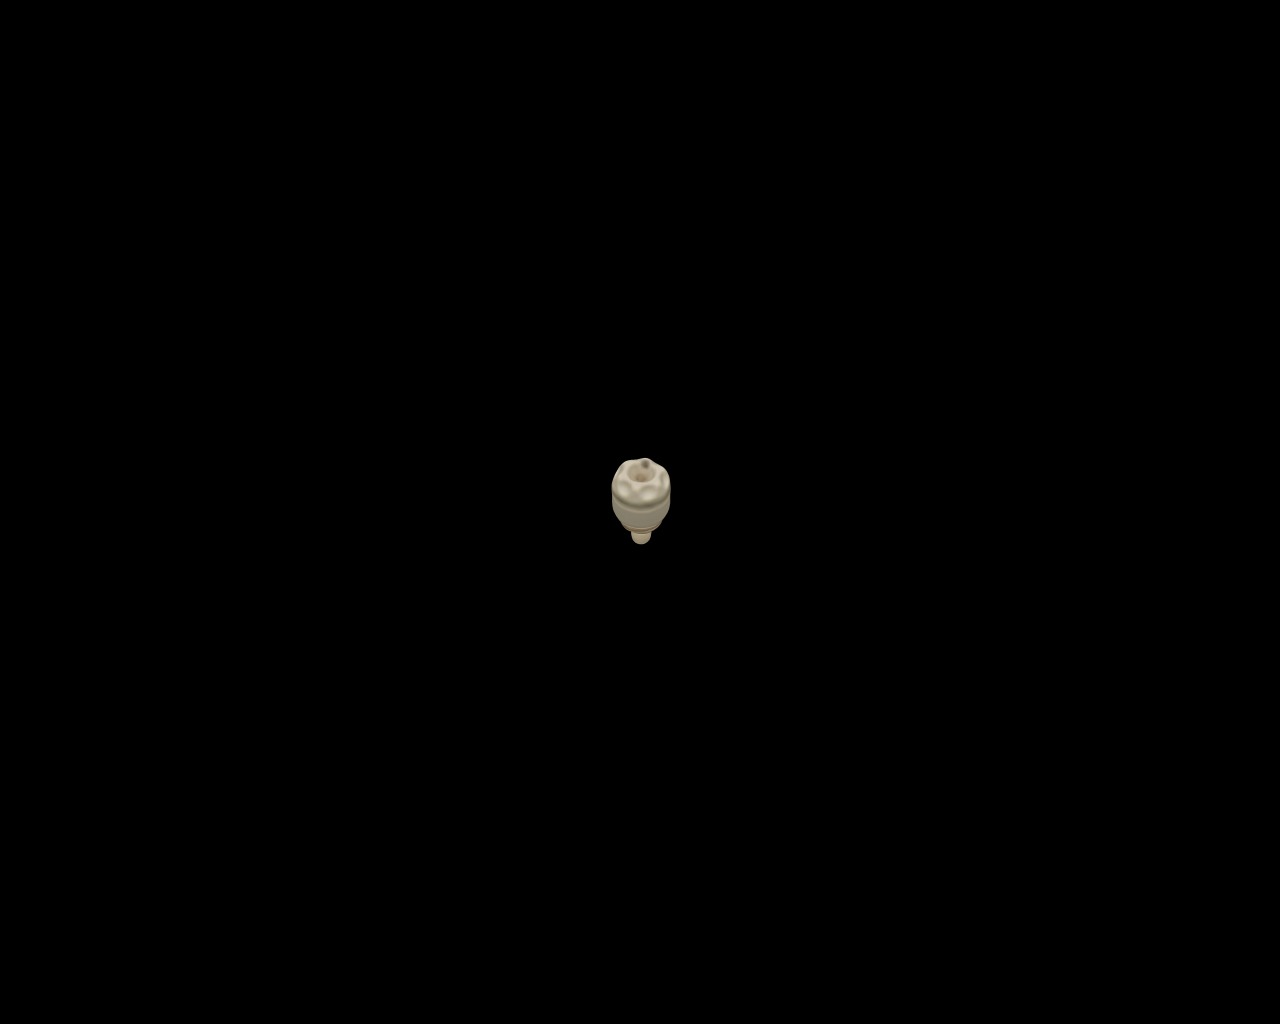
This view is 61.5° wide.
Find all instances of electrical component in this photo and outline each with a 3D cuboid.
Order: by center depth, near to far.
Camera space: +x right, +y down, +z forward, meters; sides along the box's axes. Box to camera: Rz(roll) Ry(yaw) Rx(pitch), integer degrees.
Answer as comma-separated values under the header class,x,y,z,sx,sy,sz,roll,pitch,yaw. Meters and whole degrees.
class,x,y,z,sx,sy,sz,roll,pitch,yaw
electrical component,0.001,-0.003,0.650,0.035,0.035,0.061,0,-43,0
